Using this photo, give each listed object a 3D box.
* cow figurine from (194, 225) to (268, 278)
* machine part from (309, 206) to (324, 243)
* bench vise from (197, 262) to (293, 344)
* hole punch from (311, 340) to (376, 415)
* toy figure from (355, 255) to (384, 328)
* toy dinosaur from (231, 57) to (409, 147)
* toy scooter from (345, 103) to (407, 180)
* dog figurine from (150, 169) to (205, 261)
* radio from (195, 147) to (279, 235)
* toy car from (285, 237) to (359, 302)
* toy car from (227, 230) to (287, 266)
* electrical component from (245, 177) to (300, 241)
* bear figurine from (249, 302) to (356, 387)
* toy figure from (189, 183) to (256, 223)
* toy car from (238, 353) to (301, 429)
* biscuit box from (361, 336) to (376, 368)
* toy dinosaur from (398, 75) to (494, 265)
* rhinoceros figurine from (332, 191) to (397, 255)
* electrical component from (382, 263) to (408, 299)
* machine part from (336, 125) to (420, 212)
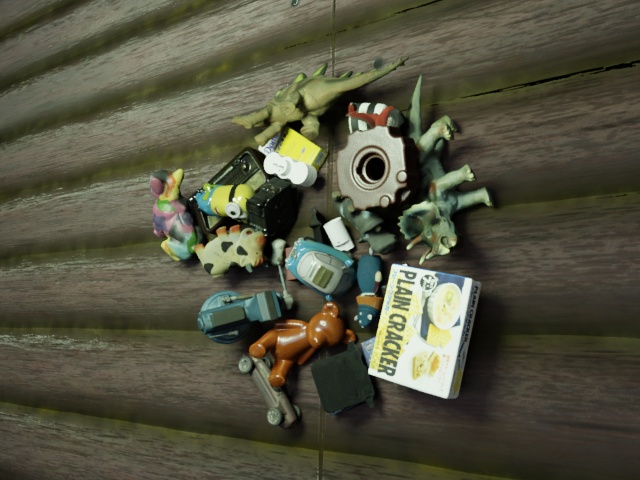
[{"bbox_3d":[-0.202,0.032,1.266,0.195,0.085,0.127,-29,82,35],"label":"cow figurine"},{"bbox_3d":[-0.003,-0.004,1.229,0.039,0.084,0.138,-6,84,-1],"label":"machine part"},{"bbox_3d":[-0.184,0.166,1.244,0.129,0.224,0.240,64,154,1],"label":"bench vise"},{"bbox_3d":[0.049,0.299,1.126,0.116,0.092,0.142,-17,65,-4],"label":"hole punch"},{"bbox_3d":[0.107,0.108,1.138,0.058,0.064,0.154,3,84,-4],"label":"toy figure"},{"bbox_3d":[-0.024,-0.327,1.244,0.472,0.104,0.198,-2,45,35],"label":"toy dinosaur"},{"bbox_3d":[0.094,-0.214,1.138,0.135,0.075,0.183,40,122,23],"label":"toy scooter"},{"bbox_3d":[-0.375,-0.076,1.385,0.192,0.108,0.219,49,149,31],"label":"dog figurine"},{"bbox_3d":[-0.215,-0.124,1.382,0.229,0.073,0.131,-37,64,19],"label":"radio"},{"bbox_3d":[0.009,0.064,1.145,0.109,0.161,0.103,-59,13,9],"label":"toy car"},{"bbox_3d":[-0.171,0.020,1.335,0.202,0.056,0.073,8,91,34],"label":"toy car"},{"bbox_3d":[-0.107,-0.079,1.269,0.058,0.114,0.134,27,52,32],"label":"electrical component"},{"bbox_3d":[-0.032,0.223,1.164,0.196,0.132,0.120,-20,106,31],"label":"bear figurine"},{"bbox_3d":[-0.233,-0.097,1.299,0.180,0.082,0.089,12,89,35],"label":"toy figure"},{"bbox_3d":[-0.111,0.331,1.206,0.053,0.089,0.202,-46,58,18],"label":"toy car"},{"bbox_3d":[0.183,0.198,1.068,0.203,0.059,0.063,-28,66,24],"label":"biscuit box"},{"bbox_3d":[0.215,-0.132,1.097,0.192,0.131,0.405,-30,59,23],"label":"toy dinosaur"},{"bbox_3d":[0.093,-0.041,1.152,0.073,0.111,0.190,-23,45,-18],"label":"rhinoceros figurine"},{"bbox_3d":[0.170,0.106,1.106,0.075,0.047,0.119,-10,75,30],"label":"electrical component"},{"bbox_3d":[0.109,-0.139,1.053,0.180,0.056,0.179,1,91,37],"label":"machine part"}]
